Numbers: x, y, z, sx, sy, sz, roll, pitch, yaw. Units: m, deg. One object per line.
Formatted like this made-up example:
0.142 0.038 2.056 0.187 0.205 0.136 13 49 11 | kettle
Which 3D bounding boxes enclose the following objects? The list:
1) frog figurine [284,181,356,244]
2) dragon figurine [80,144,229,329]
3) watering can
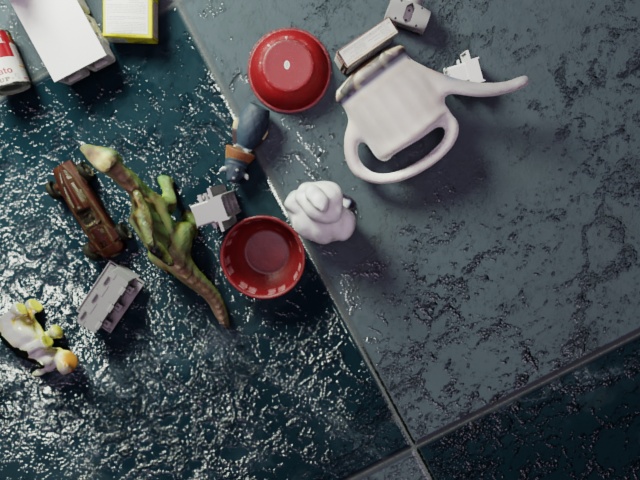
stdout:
0.003 -0.047 0.932 0.137 0.160 0.122 35 97 -5 | frog figurine
-0.274 0.004 0.896 0.122 0.243 0.409 -34 94 -1 | dragon figurine
0.178 -0.255 0.936 0.346 0.105 0.223 -35 96 11 | watering can
